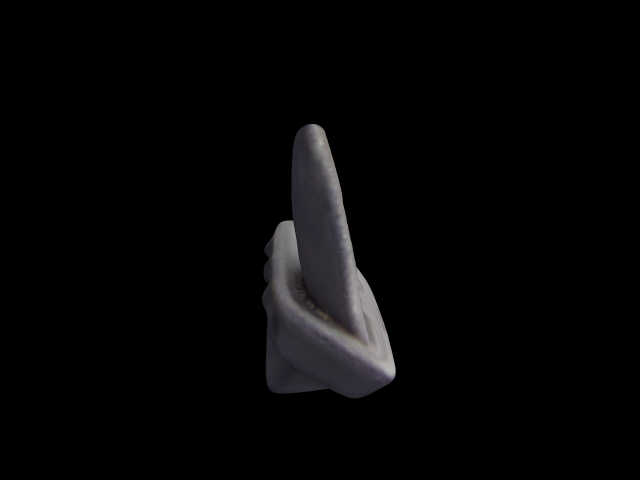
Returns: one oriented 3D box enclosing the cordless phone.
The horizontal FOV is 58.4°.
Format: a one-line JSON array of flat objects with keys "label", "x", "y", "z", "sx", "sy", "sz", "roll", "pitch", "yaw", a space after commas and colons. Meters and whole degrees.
[{"label": "cordless phone", "x": 0.004, "y": 0.001, "z": 0.400, "sx": 0.094, "sy": 0.185, "sz": 0.147, "roll": -4, "pitch": 28, "yaw": -7}]
